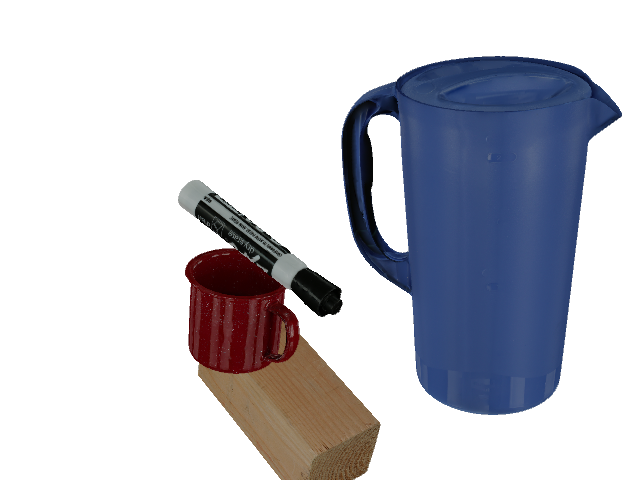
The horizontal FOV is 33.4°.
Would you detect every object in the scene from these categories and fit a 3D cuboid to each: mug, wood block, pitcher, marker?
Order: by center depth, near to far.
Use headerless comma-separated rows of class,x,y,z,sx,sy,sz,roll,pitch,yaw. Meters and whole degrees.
marker,-0.034,0.004,0.593,0.121,0.020,0.020,37,19,28
pitcher,0.111,-0.003,0.763,0.144,0.243,0.149,-16,28,-28
mug,-0.065,0.067,0.932,0.117,0.081,0.093,23,31,32
wood block,-0.038,0.171,1.158,0.090,0.090,0.206,-21,50,-31
